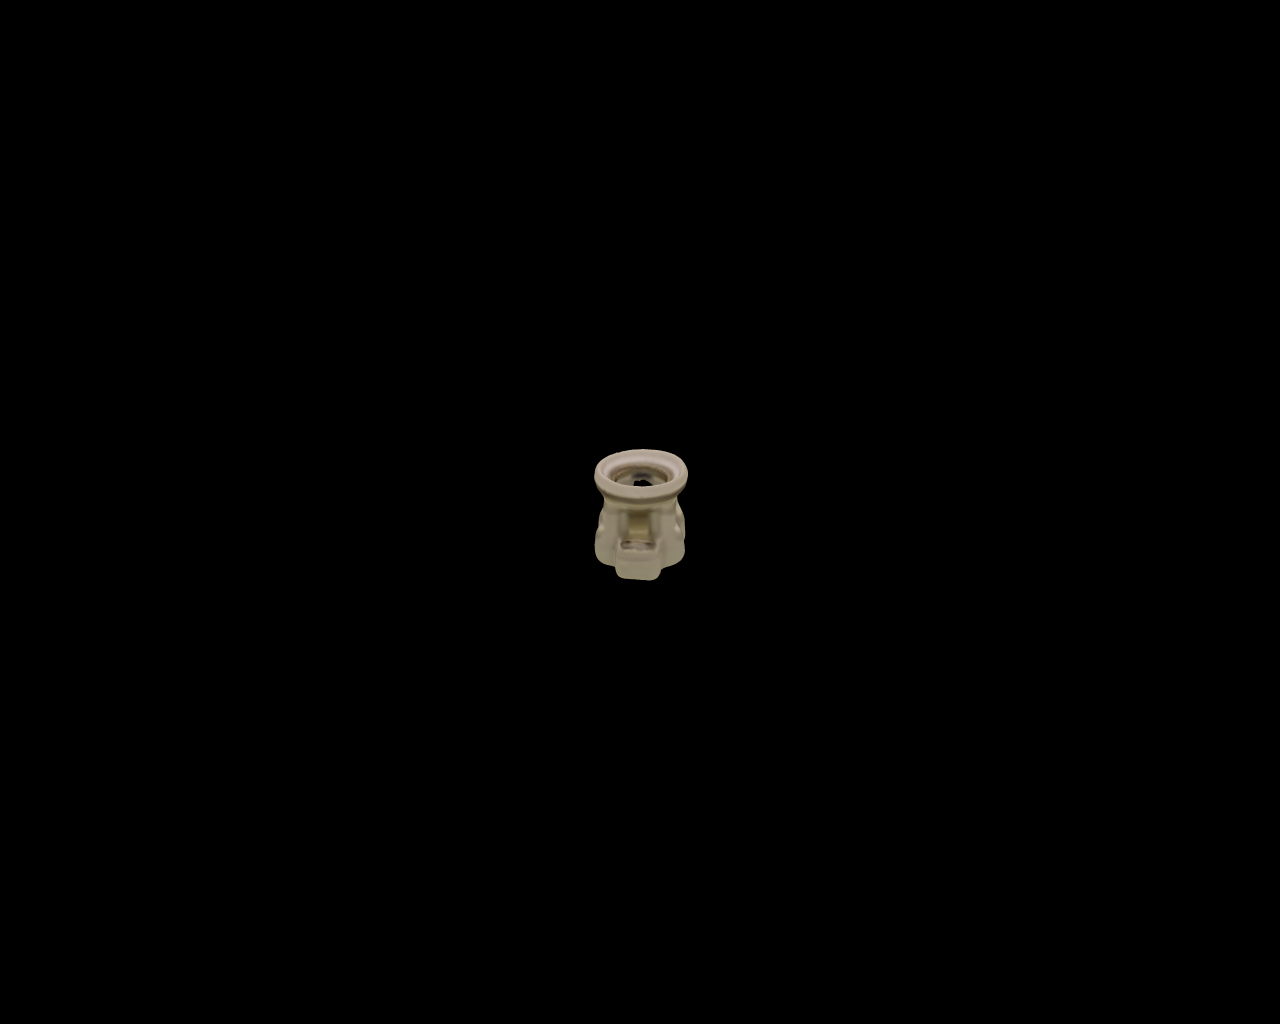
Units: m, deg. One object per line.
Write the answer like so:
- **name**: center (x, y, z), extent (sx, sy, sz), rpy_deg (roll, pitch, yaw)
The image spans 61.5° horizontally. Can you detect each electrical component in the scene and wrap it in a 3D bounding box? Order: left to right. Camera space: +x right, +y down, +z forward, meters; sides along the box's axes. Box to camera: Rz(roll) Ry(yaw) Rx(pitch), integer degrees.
- **electrical component**: center (0.001, -0.003, 0.650), extent (0.058, 0.056, 0.078), rpy_deg (2, 27, 3)
